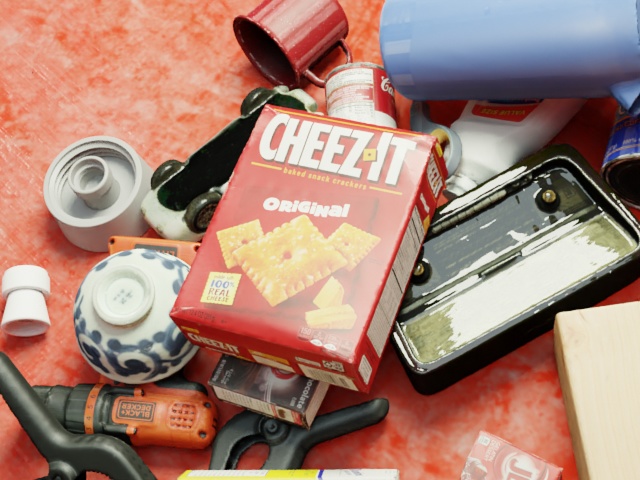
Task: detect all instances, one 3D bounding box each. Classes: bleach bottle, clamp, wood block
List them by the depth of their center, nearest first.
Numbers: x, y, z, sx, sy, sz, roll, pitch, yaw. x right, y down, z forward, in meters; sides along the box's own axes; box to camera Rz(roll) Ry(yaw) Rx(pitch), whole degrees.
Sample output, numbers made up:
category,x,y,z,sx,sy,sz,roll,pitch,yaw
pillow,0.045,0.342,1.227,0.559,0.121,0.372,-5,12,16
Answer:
category,x,y,z,sx,sy,sz,roll,pitch,yaw
wood block,0.245,0.161,0.829,0.091,0.090,0.206,-9,63,6
clamp,-0.218,0.189,0.904,0.210,0.036,0.164,13,104,11
clamp,-0.039,0.155,0.916,0.171,0.039,0.120,-36,53,-10
bleach bottle,0.199,-0.132,0.990,0.103,0.068,0.250,29,75,28

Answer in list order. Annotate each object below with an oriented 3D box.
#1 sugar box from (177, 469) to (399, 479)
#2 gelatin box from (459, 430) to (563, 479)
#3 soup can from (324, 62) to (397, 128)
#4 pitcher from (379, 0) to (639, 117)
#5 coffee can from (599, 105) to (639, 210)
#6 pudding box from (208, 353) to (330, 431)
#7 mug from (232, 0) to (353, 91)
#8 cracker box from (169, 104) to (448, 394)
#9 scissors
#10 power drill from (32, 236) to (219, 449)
category,x,y,z,sx,sy,sz,roll,pitch,yaw
sugar box,-0.023,0.231,0.850,0.176,0.048,0.093,-2,87,6
gelatin box,0.144,0.209,0.858,0.073,0.030,0.089,24,72,20
soup can,0.039,-0.107,1.006,0.068,0.068,0.102,-5,65,8
pitcher,0.178,-0.191,0.912,0.243,0.145,0.149,1,34,34
coffee can,0.310,-0.106,0.934,0.103,0.103,0.140,13,69,16
pudding box,-0.030,0.095,0.906,0.090,0.039,0.113,14,62,20
mug,-0.017,-0.200,1.053,0.117,0.093,0.081,43,74,11
cracker box,-0.006,0.001,0.885,0.164,0.072,0.213,13,67,21
scissors,0.105,-0.120,1.001,0.096,0.016,0.201,-21,52,53
power drill,-0.170,0.092,0.961,0.184,0.057,0.187,5,69,9
